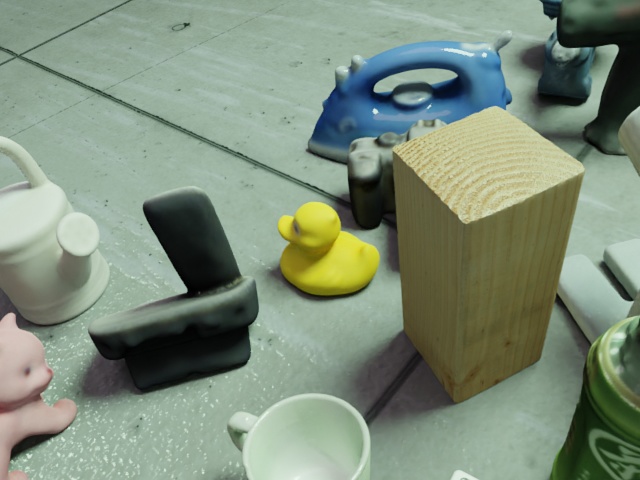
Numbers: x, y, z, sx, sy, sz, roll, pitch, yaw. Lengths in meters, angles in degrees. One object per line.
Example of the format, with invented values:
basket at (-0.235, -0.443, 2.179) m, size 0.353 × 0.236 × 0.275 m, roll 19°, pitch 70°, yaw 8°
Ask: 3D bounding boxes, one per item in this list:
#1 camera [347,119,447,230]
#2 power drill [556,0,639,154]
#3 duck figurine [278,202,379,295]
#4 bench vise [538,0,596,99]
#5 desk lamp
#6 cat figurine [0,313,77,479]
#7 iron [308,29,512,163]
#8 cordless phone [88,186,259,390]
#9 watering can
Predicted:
camera at (0.096, -0.052, 0.588) m, size 0.143 × 0.101 × 0.137 m, roll -2°, pitch 45°, yaw 10°
power drill at (0.365, -0.194, 0.601) m, size 0.229 × 0.209 × 0.075 m, roll 2°, pitch 46°, yaw 14°
duck figurine at (0.005, 0.002, 0.562) m, size 0.104 × 0.086 × 0.077 m, roll 9°, pitch 48°, yaw 19°
bench vise at (0.337, -0.300, 0.705) m, size 0.121 × 0.220 × 0.207 m, roll 1°, pitch 45°, yaw 12°
desk lamp at (0.260, 0.016, 0.406) m, size 0.118 × 0.214 × 0.203 m, roll -15°, pitch 44°, yaw -4°
cat figurine at (-0.262, 0.129, 0.465) m, size 0.067 × 0.118 × 0.128 m, roll 7°, pitch 47°, yaw 19°
iron at (0.102, -0.170, 0.677) m, size 0.258 × 0.142 × 0.118 m, roll -2°, pitch 45°, yaw 9°
cordless phone at (-0.134, 0.033, 0.487) m, size 0.147 × 0.185 × 0.094 m, roll -18°, pitch 44°, yaw -6°
watering can at (-0.284, -0.014, 0.559) m, size 0.172 × 0.194 × 0.101 m, roll -2°, pitch 45°, yaw 9°
